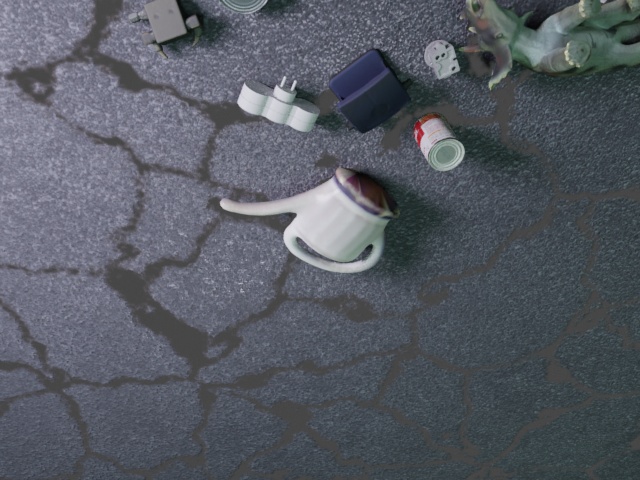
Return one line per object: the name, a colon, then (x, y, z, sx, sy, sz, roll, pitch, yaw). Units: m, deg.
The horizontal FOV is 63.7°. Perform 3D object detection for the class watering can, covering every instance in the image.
watering can: (0.003, -0.050, 0.998, 0.345, 0.106, 0.221, 29, 118, -26)
